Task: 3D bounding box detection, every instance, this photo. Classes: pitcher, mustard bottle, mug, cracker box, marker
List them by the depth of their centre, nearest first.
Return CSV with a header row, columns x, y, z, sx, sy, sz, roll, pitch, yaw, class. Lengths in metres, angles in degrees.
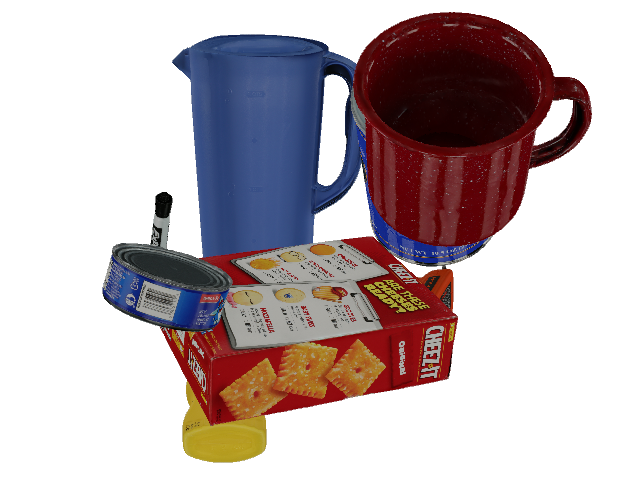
x,y,z,sx,sy,sz,roll,pitch,yaw,class
0.075,-0.053,0.527,0.117,0.093,0.081,-10,-36,-4,mug
-0.018,0.071,0.909,0.213,0.072,0.164,-7,28,-22,cracker box
-0.050,-0.075,1.033,0.144,0.243,0.149,-12,23,-33,pitcher
-0.178,-0.005,1.182,0.020,0.121,0.020,8,42,-7,marker
-0.115,0.188,1.292,0.096,0.058,0.191,-3,27,-3,mustard bottle

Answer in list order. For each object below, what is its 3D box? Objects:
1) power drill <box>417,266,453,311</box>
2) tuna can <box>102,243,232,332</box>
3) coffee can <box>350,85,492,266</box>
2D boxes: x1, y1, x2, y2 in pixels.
x,y,z,sx,sy,sz,roll,pitch,yaw,class
0.037,0.065,1.140,0.188,0.057,0.184,9,29,22,power drill
-0.106,0.032,0.739,0.086,0.034,0.086,17,11,-4,tuna can
0.080,-0.061,0.782,0.103,0.102,0.140,0,-34,9,coffee can
